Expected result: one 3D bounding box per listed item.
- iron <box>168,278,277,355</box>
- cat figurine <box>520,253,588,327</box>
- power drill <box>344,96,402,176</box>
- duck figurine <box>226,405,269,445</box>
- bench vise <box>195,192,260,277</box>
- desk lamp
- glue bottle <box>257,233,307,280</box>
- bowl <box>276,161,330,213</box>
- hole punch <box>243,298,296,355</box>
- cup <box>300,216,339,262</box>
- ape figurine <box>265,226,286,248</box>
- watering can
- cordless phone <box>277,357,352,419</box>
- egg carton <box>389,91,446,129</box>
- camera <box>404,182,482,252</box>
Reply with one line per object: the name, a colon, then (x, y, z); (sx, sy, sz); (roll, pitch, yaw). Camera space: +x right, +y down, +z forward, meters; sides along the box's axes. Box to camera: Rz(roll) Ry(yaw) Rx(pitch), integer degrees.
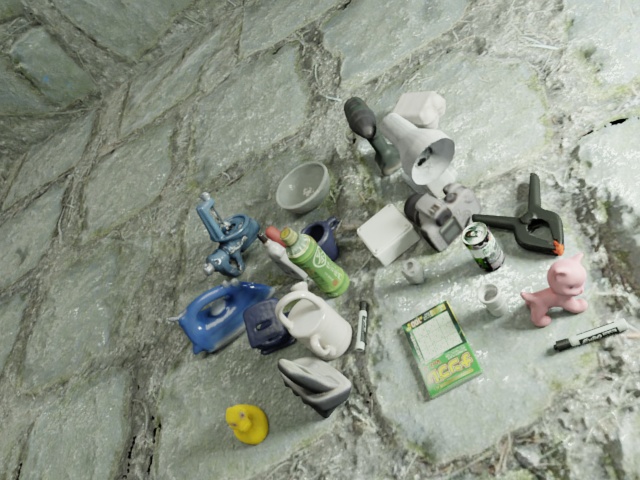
iron: (-0.248, 0.166, 1.439); (0.258, 0.142, 0.118); (-38, 40, 6)
cat figurine: (0.409, 0.081, 0.995); (0.127, 0.118, 0.067); (-28, 42, 17)
power drill: (0.135, -0.264, 1.448); (0.075, 0.209, 0.229); (-34, 41, 10)
duck figurine: (-0.168, 0.384, 1.226); (0.077, 0.086, 0.104); (-50, 41, -9)
bench vise: (-0.264, -0.014, 1.547); (0.121, 0.220, 0.207); (-14, 48, 30)
desk lamp: (0.226, -0.187, 1.303); (0.118, 0.214, 0.202); (-42, 40, 1)
glue bottle: (-0.099, 0.036, 1.405); (0.077, 0.174, 0.037); (13, 65, 45)
bowl: (-0.035, -0.132, 1.576); (0.167, 0.075, 0.167); (-22, 44, 23)
hole punch: (-0.120, 0.202, 1.342); (0.108, 0.091, 0.101); (-26, 43, 20)
cup: (0.013, 0.005, 1.402); (0.118, 0.095, 0.091); (-45, 40, -3)
ape figurine: (-0.109, -0.005, 1.513); (0.078, 0.092, 0.076); (-36, 41, 8)
watering can: (-0.024, 0.165, 1.215); (0.101, 0.195, 0.172); (-46, 40, -4)
cordless phone: (-0.036, 0.265, 1.145); (0.147, 0.186, 0.094); (23, 72, 47)
egg carton: (0.258, -0.341, 1.524); (0.149, 0.070, 0.107); (7, 60, 42)
camera: (0.255, -0.071, 1.266); (0.143, 0.101, 0.136); (-47, 40, -4)
